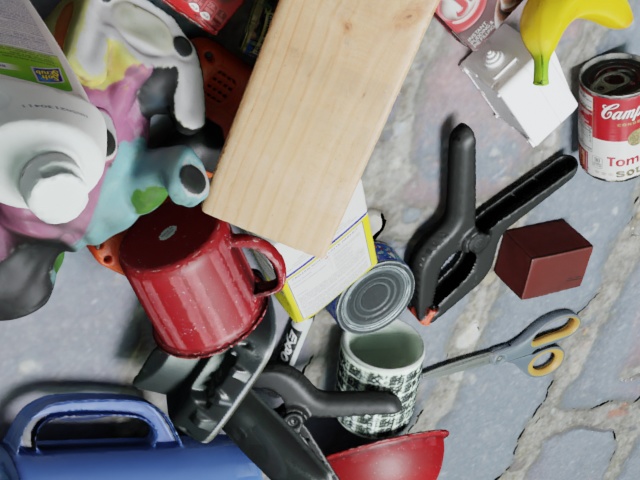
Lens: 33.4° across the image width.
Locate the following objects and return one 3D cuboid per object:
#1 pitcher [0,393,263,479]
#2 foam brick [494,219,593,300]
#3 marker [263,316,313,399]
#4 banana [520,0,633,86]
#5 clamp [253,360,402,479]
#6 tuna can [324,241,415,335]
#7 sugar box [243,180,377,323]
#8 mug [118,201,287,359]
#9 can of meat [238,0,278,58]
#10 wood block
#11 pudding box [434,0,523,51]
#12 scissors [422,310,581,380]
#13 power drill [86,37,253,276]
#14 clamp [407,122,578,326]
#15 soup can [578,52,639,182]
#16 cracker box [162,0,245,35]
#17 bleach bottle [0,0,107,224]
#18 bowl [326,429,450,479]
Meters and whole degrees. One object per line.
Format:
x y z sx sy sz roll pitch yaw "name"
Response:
-0.171 0.222 0.929 0.242 0.145 0.149 2 146 -37 "pitcher"
0.223 0.019 1.070 0.078 0.051 0.053 -10 129 -26 "foam brick"
-0.025 0.095 0.992 0.020 0.020 0.121 4 120 -35 "marker"
0.209 -0.186 0.882 0.197 0.037 0.069 -34 121 -45 "banana"
-0.013 0.154 0.976 0.171 0.039 0.120 35 100 -13 "clamp"
0.044 0.045 0.988 0.086 0.034 0.086 -17 130 -21 "tuna can"
-0.006 0.001 0.868 0.093 0.048 0.176 -38 156 -9 "sugar box"
-0.082 0.023 0.762 0.117 0.093 0.081 -7 131 19 "mug"
-0.003 -0.166 0.756 0.084 0.057 0.102 20 105 -8 "can of meat"
0.003 -0.106 0.695 0.090 0.090 0.206 22 115 -4 "wood block"
0.128 -0.218 0.836 0.113 0.039 0.089 -48 134 9 "pudding box"
0.200 0.137 1.170 0.201 0.016 0.096 -24 133 -15 "scissors"
-0.083 -0.045 0.824 0.188 0.057 0.184 -51 135 9 "power drill"
0.135 -0.013 0.998 0.164 0.036 0.210 19 112 -41 "clamp"
0.274 -0.113 0.990 0.068 0.069 0.102 -25 134 -14 "soup can"
-0.064 -0.258 0.660 0.214 0.072 0.164 -49 134 8 "cracker box"
-0.186 -0.087 0.587 0.102 0.251 0.068 0 123 -32 "bleach bottle"
0.059 0.239 1.074 0.162 0.055 0.162 -13 163 -4 "bowl"
